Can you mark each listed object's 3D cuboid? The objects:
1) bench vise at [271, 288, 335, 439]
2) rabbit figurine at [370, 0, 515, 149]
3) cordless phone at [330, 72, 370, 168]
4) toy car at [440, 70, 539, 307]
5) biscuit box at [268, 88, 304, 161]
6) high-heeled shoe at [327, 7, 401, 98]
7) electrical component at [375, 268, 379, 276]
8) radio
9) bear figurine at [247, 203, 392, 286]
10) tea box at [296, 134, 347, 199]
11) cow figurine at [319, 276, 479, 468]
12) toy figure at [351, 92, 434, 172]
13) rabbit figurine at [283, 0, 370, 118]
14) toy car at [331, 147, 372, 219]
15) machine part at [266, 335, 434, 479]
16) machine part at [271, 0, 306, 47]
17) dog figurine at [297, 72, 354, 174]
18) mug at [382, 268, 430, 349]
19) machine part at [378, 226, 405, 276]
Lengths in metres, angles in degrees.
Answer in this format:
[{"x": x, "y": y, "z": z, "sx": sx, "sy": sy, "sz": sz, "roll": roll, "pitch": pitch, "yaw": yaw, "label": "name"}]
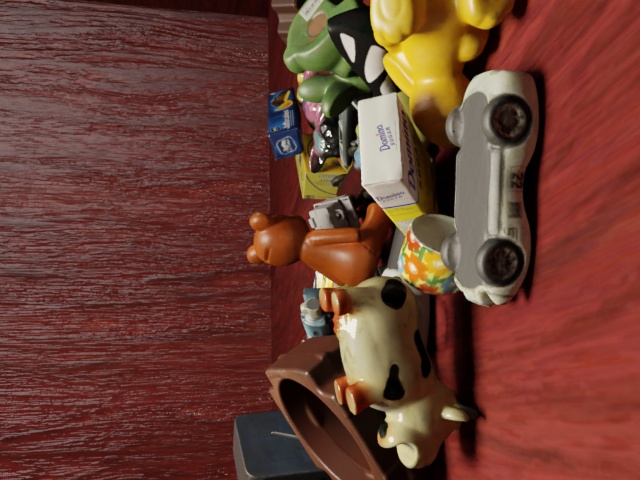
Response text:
[{"x": 0.003, "y": 0.205, "z": 0.875, "sx": 0.223, "sy": 0.129, "sz": 0.241, "roll": 96, "pitch": -178, "yaw": -55, "label": "bench vise"}, {"x": 0.110, "y": -0.179, "z": 0.538, "sx": 0.162, "sy": 0.122, "sz": 0.173, "roll": -110, "pitch": 5, "yaw": -70, "label": "rabbit figurine"}, {"x": 0.050, "y": -0.234, "z": 0.950, "sx": 0.147, "sy": 0.089, "sz": 0.184, "roll": -104, "pitch": 14, "yaw": -55, "label": "cordless phone"}, {"x": 0.147, "y": -0.043, "z": 0.465, "sx": 0.073, "sy": 0.056, "sz": 0.201, "roll": -160, "pitch": 70, "yaw": -73, "label": "toy car"}, {"x": -0.072, "y": -0.242, "z": 1.105, "sx": 0.203, "sy": 0.063, "sz": 0.059, "roll": -98, "pitch": -7, "yaw": -51, "label": "biscuit box"}, {"x": 0.058, "y": -0.213, "z": 0.714, "sx": 0.248, "sy": 0.145, "sz": 0.086, "roll": 126, "pitch": 144, "yaw": -70, "label": "high-heeled shoe"}, {"x": 0.094, "y": 0.088, "z": 0.828, "sx": 0.063, "sy": 0.021, "sz": 0.094, "roll": 139, "pitch": 132, "yaw": -76, "label": "electrical component"}, {"x": -0.021, "y": 0.343, "z": 0.871, "sx": 0.131, "sy": 0.230, "sz": 0.073, "roll": -116, "pitch": 28, "yaw": -59, "label": "radio"}, {"x": -0.003, "y": 0.000, "z": 0.806, "sx": 0.132, "sy": 0.196, "sz": 0.120, "roll": -62, "pitch": -15, "yaw": -45, "label": "bear figurine"}, {"x": 0.003, "y": -0.159, "z": 1.145, "sx": 0.170, "sy": 0.098, "sz": 0.068, "roll": -104, "pitch": 18, "yaw": -51, "label": "tea box"}, {"x": 0.080, "y": 0.132, "z": 0.548, "sx": 0.085, "sy": 0.127, "sz": 0.194, "roll": 151, "pitch": 107, "yaw": -78, "label": "cow figurine"}, {"x": 0.092, "y": -0.132, "z": 0.709, "sx": 0.180, "sy": 0.082, "sz": 0.089, "roll": 153, "pitch": 116, "yaw": -81, "label": "toy figure"}, {"x": 0.040, "y": -0.255, "z": 0.778, "sx": 0.159, "sy": 0.170, "sz": 0.121, "roll": -54, "pitch": 48, "yaw": 12, "label": "rabbit figurine"}, {"x": 0.067, "y": -0.094, "z": 0.914, "sx": 0.202, "sy": 0.053, "sz": 0.089, "roll": 119, "pitch": 130, "yaw": -72, "label": "toy car"}, {"x": 0.034, "y": 0.220, "z": 0.674, "sx": 0.201, "sy": 0.087, "sz": 0.201, "roll": 59, "pitch": 153, "yaw": -3, "label": "machine part"}, {"x": -0.002, "y": -0.367, "z": 0.832, "sx": 0.056, "sy": 0.179, "sz": 0.179, "roll": 14, "pitch": 107, "yaw": 36, "label": "machine part"}, {"x": 0.014, "y": -0.239, "z": 1.082, "sx": 0.191, "sy": 0.108, "sz": 0.219, "roll": 166, "pitch": 102, "yaw": -79, "label": "dog figurine"}, {"x": 0.098, "y": 0.089, "z": 0.654, "sx": 0.109, "sy": 0.081, "sz": 0.107, "roll": 149, "pitch": 130, "yaw": -85, "label": "mug"}, {"x": 0.111, "y": 0.002, "z": 0.712, "sx": 0.084, "sy": 0.039, "sz": 0.138, "roll": -121, "pitch": 34, "yaw": -56, "label": "machine part"}]
